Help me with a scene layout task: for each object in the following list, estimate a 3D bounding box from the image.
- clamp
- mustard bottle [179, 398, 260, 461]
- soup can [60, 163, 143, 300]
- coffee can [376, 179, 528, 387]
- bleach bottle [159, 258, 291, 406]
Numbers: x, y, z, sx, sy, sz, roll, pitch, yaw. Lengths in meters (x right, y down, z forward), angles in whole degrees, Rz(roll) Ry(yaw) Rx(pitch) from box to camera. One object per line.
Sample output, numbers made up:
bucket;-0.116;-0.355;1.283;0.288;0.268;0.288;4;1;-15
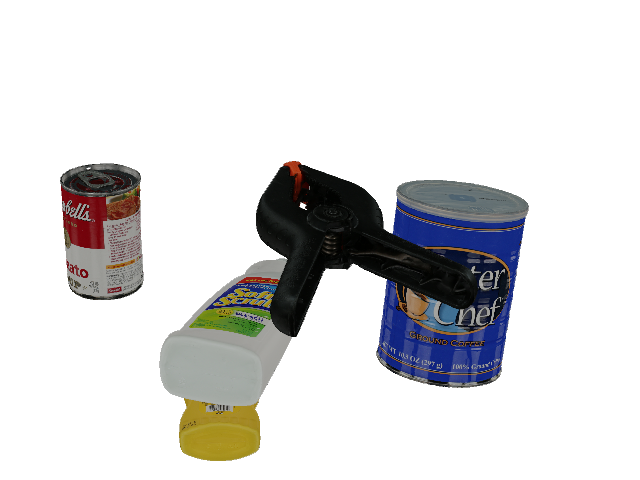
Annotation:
clamp;0.000;0.003;0.638;0.120;0.039;0.172;-7;29;-29
mustard bottle;-0.124;0.197;1.340;0.096;0.058;0.191;-2;26;-3
soup can;-0.188;-0.008;0.928;0.068;0.102;0.068;2;26;-1
coffee can;0.103;0.032;0.847;0.103;0.140;0.103;6;16;-2
bleach bottle;-0.075;0.076;1.081;0.102;0.068;0.250;9;23;8
